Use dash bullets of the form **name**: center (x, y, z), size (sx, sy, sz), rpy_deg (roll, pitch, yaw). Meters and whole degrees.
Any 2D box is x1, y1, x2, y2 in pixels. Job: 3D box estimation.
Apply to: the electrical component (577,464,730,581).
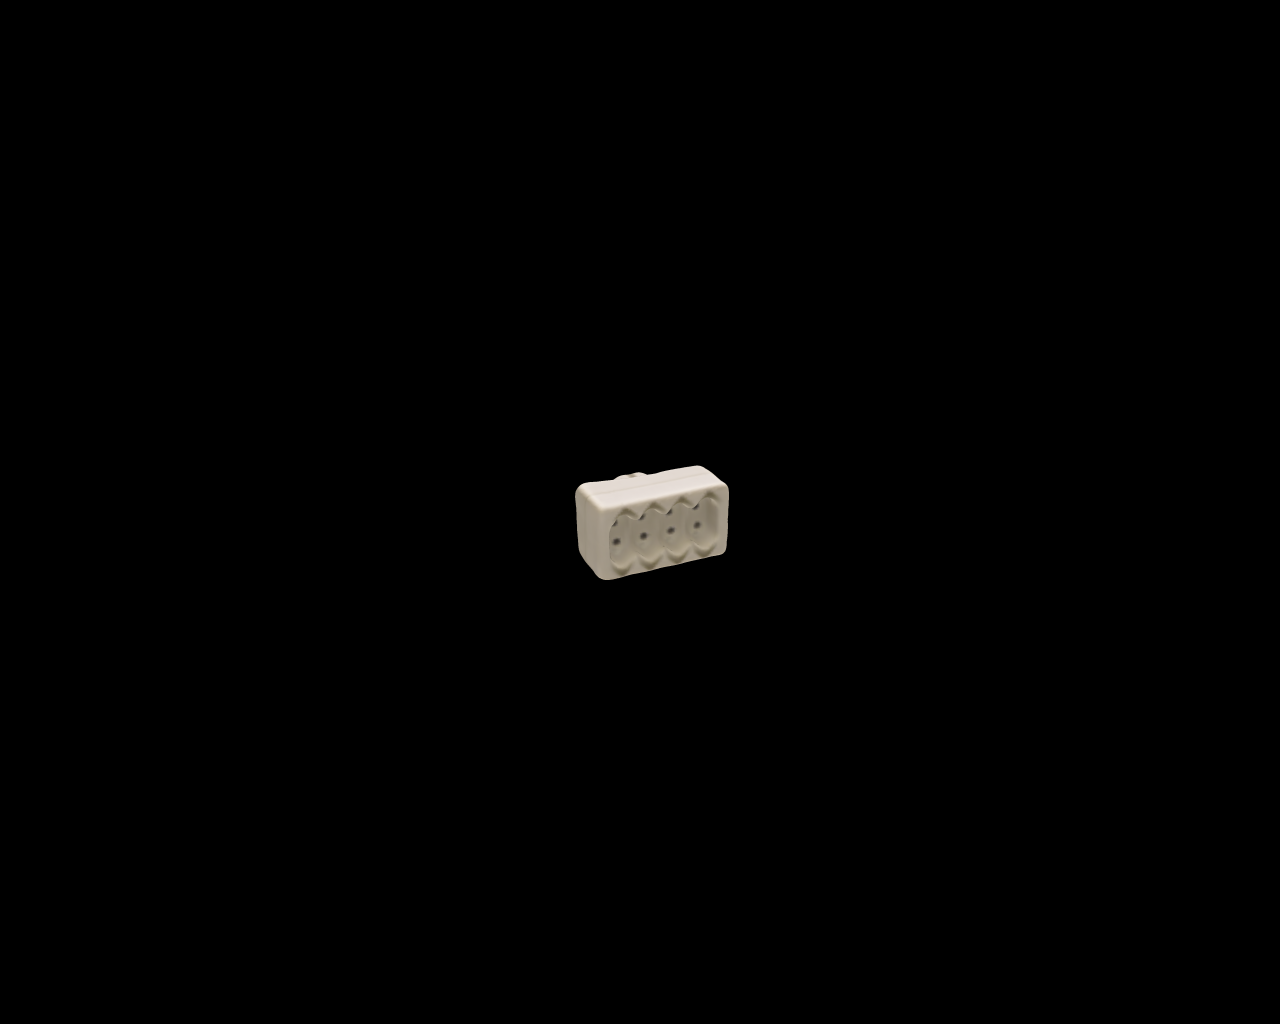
- **electrical component**: center (0.001, -0.003, 0.650), size (0.083, 0.047, 0.076), rpy_deg (-10, 28, -20)
